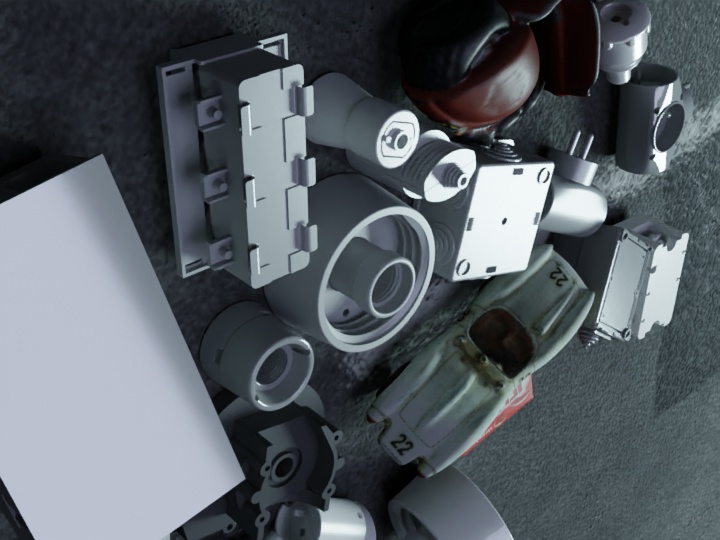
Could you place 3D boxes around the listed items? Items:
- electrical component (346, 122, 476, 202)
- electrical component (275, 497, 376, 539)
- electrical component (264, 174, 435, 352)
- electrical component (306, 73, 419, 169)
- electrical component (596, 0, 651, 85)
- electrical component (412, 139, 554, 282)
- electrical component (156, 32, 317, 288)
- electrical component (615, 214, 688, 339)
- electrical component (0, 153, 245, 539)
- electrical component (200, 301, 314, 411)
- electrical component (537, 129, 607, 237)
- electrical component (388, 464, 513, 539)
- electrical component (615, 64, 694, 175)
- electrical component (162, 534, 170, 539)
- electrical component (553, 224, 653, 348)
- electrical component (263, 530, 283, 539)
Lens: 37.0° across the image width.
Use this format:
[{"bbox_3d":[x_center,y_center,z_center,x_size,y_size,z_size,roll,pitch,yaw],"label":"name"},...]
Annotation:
[{"bbox_3d":[0.034,-0.067,0.655,0.043,0.081,0.043,-24,128,-35],"label":"electrical component"},{"bbox_3d":[-0.019,0.187,0.781,0.081,0.043,0.043,20,97,-50],"label":"electrical component"},{"bbox_3d":[0.000,0.000,0.675,0.108,0.060,0.108,-24,128,-35],"label":"electrical component"},{"bbox_3d":[0.002,-0.084,0.623,0.044,0.065,0.044,-26,130,-35],"label":"electrical component"},{"bbox_3d":[0.188,-0.164,0.786,0.048,0.048,0.062,-43,144,-19],"label":"electrical component"},{"bbox_3d":[0.083,-0.042,0.745,0.100,0.048,0.099,-8,118,-43],"label":"electrical component"},{"bbox_3d":[-0.061,-0.057,0.577,0.079,0.063,0.121,-25,129,-35],"label":"electrical component"},{"bbox_3d":[0.238,0.003,0.925,0.050,0.056,0.089,-21,127,-37],"label":"electrical component"},{"bbox_3d":[-0.145,0.049,0.523,0.105,0.060,0.186,-33,116,-29],"label":"electrical component"},{"bbox_3d":[-0.061,0.053,0.654,0.055,0.047,0.055,-24,128,-35],"label":"electrical component"},{"bbox_3d":[0.154,-0.067,0.808,0.077,0.043,0.079,7,107,-48],"label":"electrical component"},{"bbox_3d":[0.066,0.210,0.836,0.060,0.108,0.108,-32,133,-21],"label":"electrical component"},{"bbox_3d":[0.240,-0.126,0.859,0.079,0.044,0.077,-30,132,-32],"label":"electrical component"},{"bbox_3d":[-0.128,0.133,0.636,0.043,0.043,0.081,-18,125,-38],"label":"electrical component"},{"bbox_3d":[0.184,0.014,0.860,0.062,0.061,0.096,23,82,-50],"label":"electrical component"},{"bbox_3d":[-0.075,0.207,0.735,0.062,0.043,0.043,-46,138,-17],"label":"electrical component"}]
